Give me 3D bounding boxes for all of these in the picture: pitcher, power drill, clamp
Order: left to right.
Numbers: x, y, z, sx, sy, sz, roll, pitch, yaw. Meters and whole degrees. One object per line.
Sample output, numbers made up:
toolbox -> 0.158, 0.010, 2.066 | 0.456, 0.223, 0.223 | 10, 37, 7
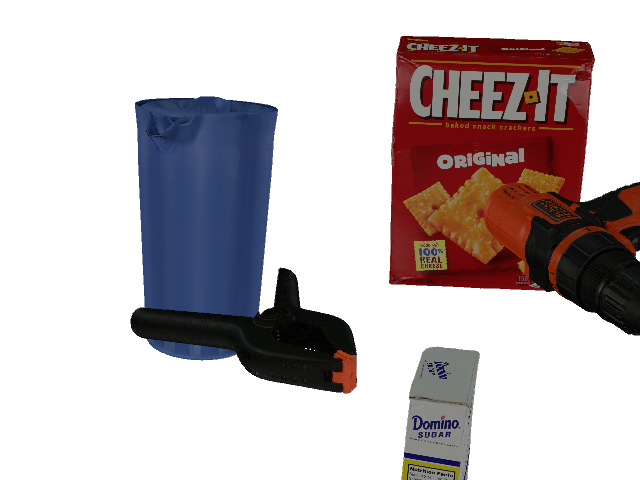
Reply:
pitcher -> -0.106, -0.017, 1.030 | 0.149, 0.243, 0.145 | -2, 14, -19
clamp -> -0.033, 0.071, 0.877 | 0.164, 0.036, 0.210 | -20, 26, -40
power drill -> 0.231, -0.004, 0.734 | 0.187, 0.057, 0.185 | -11, 29, -19

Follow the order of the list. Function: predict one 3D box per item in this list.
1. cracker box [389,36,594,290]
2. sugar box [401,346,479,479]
cracker box -> 0.145, -0.064, 0.932 | 0.164, 0.214, 0.072 | 3, 24, 7
sugar box -> 0.077, 0.170, 0.732 | 0.048, 0.176, 0.093 | 5, 16, 11
